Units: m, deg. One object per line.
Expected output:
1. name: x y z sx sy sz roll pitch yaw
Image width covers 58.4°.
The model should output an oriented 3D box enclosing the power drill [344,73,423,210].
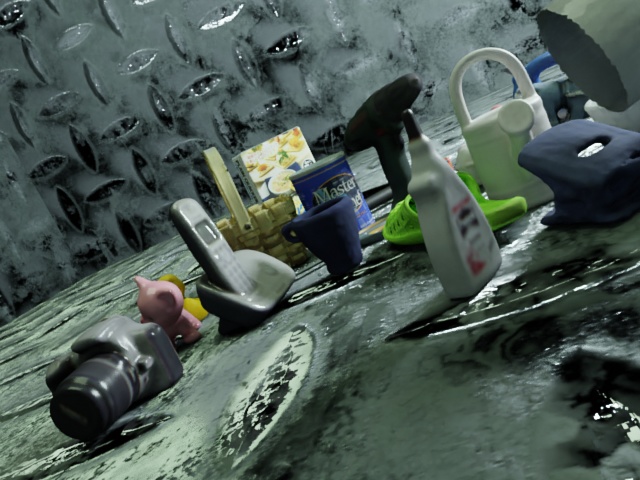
1. power drill: 0.133 -0.159 0.981 0.076 0.208 0.229 -31 11 -26

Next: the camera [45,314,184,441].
1. camera: -0.250 0.153 0.634 0.143 0.101 0.137 -23 11 16

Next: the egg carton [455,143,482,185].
1. egg carton: 0.292 -0.145 0.922 0.151 0.069 0.107 -33 12 -35

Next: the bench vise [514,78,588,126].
1. bench vise: 0.415 -0.291 0.932 0.207 0.220 0.121 -25 10 5

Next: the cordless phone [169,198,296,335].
1. cordless phone: -0.120 0.017 0.770 0.094 0.185 0.148 -22 11 21

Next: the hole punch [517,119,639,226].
1. hole punch: 0.266 -0.072 0.554 0.109 0.091 0.101 -30 11 -22

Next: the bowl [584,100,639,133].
1. bowl: 0.419 -0.165 0.700 0.167 0.075 0.167 -25 10 5

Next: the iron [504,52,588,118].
1. iron: 0.476 -0.305 1.082 0.257 0.141 0.119 -16 14 44

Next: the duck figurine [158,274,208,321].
1. duck figurine: -0.230 0.096 0.920 0.078 0.086 0.104 -32 12 -31

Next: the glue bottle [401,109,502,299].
1. glue bottle: 0.111 -0.038 0.521 0.037 0.173 0.078 -16 14 42

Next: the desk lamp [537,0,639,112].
1. desk lamp: 0.330 -0.166 0.521 0.203 0.214 0.118 -24 10 9

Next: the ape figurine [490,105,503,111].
1. ape figurine: 0.336 -0.200 1.033 0.076 0.092 0.078 -23 11 13

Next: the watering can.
1. watering can: 0.226 -0.138 0.689 0.101 0.194 0.172 -27 10 -10

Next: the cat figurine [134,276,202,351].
1. cat figurine: -0.219 0.096 0.804 0.067 0.118 0.127 -28 10 -12

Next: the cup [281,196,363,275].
1. cup: 0.007 0.003 0.791 0.117 0.095 0.092 -19 12 31
